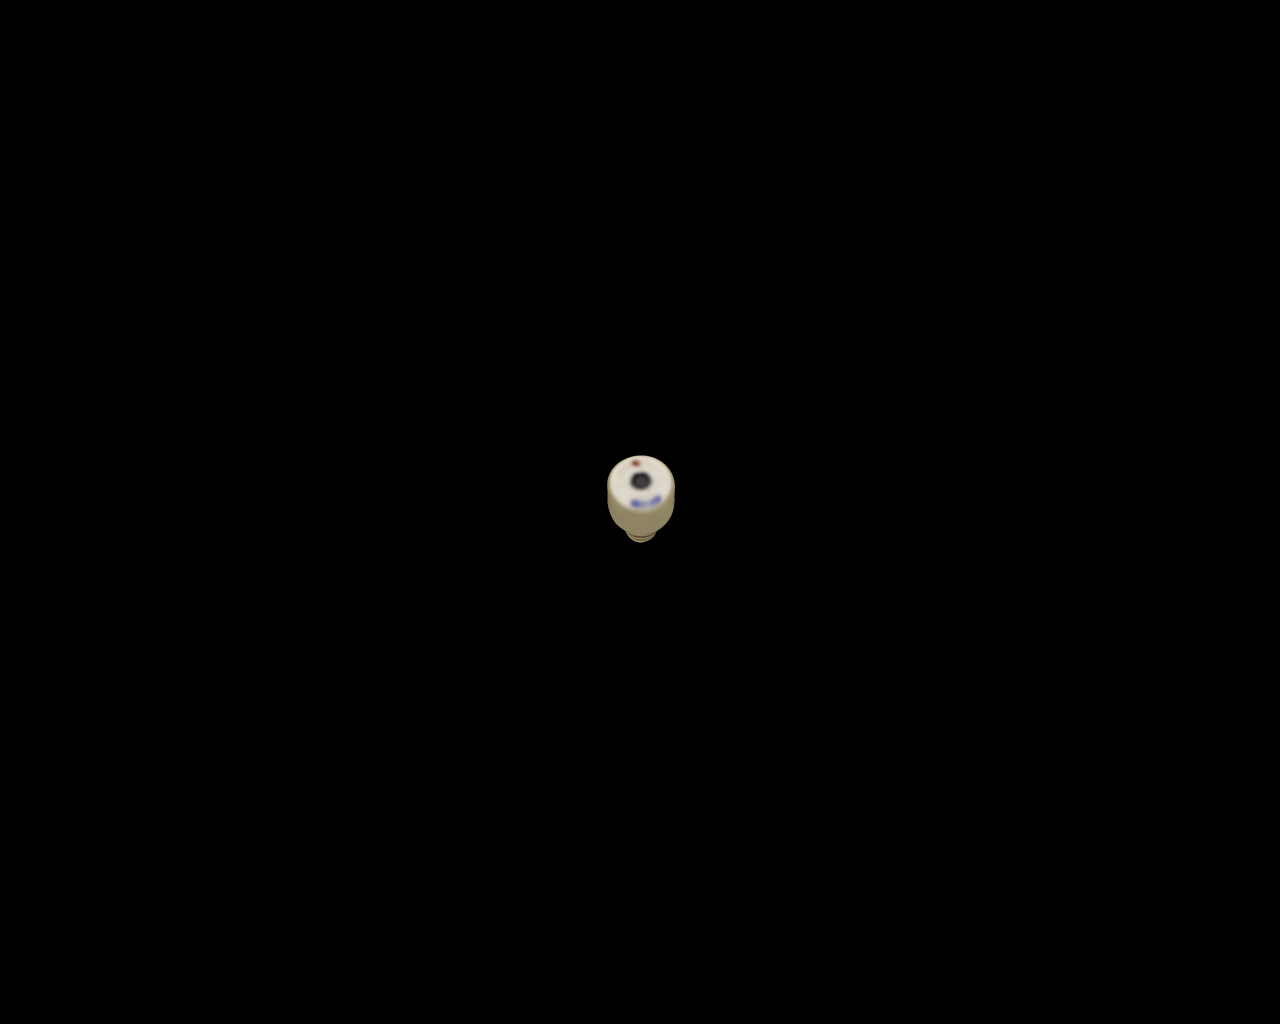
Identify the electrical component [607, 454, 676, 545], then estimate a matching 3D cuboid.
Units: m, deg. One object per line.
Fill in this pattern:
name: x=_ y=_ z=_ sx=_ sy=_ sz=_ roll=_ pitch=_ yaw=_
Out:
electrical component: x=0.001 y=-0.003 z=0.650 sx=0.040 sy=0.040 sz=0.078 roll=0 pitch=-28 yaw=0
